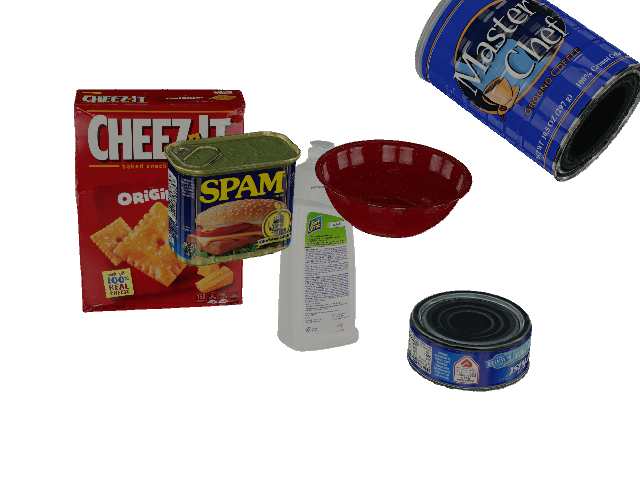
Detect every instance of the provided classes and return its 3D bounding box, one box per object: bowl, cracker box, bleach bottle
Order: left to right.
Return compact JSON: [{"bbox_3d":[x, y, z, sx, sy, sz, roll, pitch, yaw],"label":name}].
[{"bbox_3d":[-0.158,-0.039,1.060,0.164,0.214,0.072,-1,21,-10],"label":"cracker box"},{"bbox_3d":[0.002,0.005,1.292,0.102,0.251,0.068,-7,19,-30],"label":"bleach bottle"},{"bbox_3d":[0.073,-0.048,1.104,0.162,0.055,0.162,3,29,-2],"label":"bowl"}]

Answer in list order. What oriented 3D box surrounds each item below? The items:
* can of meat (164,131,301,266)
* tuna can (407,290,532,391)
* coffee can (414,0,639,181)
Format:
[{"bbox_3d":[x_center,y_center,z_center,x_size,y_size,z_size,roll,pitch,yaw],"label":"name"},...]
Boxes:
[{"bbox_3d":[-0.069,-0.032,0.832,0.102,0.084,0.057,-9,31,-23],"label":"can of meat"},{"bbox_3d":[0.104,0.068,0.744,0.086,0.034,0.086,0,25,0],"label":"tuna can"},{"bbox_3d":[0.156,-0.126,0.798,0.140,0.103,0.102,42,19,23],"label":"coffee can"}]
